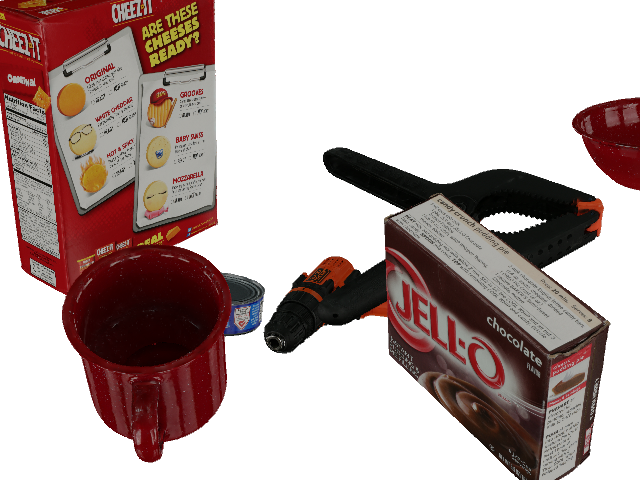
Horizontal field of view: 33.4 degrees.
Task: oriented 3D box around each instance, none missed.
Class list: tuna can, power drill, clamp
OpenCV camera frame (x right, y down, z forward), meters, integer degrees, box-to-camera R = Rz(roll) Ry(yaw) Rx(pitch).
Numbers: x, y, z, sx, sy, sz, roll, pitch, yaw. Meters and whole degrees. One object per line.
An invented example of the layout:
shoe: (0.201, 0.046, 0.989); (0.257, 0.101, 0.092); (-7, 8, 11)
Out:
tuna can: (-0.095, 0.058, 0.984); (0.086, 0.034, 0.086); (5, 16, -2)
power drill: (0.050, 0.078, 1.153); (0.188, 0.057, 0.184); (9, 29, 21)
clamp: (0.094, -0.003, 0.765); (0.210, 0.164, 0.036); (2, -40, 10)

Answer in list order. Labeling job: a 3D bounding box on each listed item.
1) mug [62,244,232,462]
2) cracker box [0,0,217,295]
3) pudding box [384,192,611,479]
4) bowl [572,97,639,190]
mug: (-0.095, 0.072, 0.609); (0.093, 0.117, 0.081); (-4, -43, -5)
cracker box: (-0.158, -0.088, 0.816); (0.072, 0.214, 0.163); (21, 34, 34)
pudding box: (0.075, 0.044, 0.483); (0.039, 0.090, 0.114); (-28, 45, -24)
bowl: (0.312, -0.085, 0.974); (0.162, 0.055, 0.162); (-4, 23, 2)
